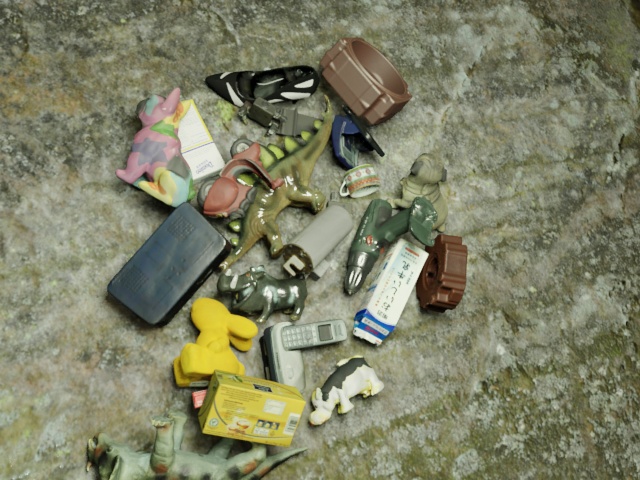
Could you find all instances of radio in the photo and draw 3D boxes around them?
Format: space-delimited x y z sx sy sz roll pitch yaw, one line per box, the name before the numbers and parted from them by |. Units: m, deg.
radio | -0.290 0.051 1.059 0.131 0.073 0.229 39 84 8

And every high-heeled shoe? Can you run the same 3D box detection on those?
high-heeled shoe | -0.130 -0.360 1.211 0.249 0.145 0.086 7 73 -14

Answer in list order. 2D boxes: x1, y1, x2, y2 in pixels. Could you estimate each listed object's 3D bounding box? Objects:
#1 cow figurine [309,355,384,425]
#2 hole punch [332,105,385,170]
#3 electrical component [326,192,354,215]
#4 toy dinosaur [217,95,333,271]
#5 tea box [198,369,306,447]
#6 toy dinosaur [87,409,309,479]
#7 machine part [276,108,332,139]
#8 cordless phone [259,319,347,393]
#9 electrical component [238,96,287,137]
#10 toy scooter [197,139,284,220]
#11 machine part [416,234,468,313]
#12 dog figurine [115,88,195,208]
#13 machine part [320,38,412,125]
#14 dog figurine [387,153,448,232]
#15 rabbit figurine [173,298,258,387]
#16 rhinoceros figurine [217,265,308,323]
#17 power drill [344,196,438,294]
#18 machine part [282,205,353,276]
cow figurine | 0.038 0.307 1.107 0.167 0.068 0.098 -24 77 -23
hole punch | 0.076 -0.228 1.242 0.092 0.142 0.116 -36 59 17
electrical component | 0.046 -0.065 1.239 0.063 0.021 0.094 5 73 -13
toy dinosaur | -0.081 -0.122 1.177 0.198 0.105 0.471 40 70 -1
tea box | -0.124 0.307 0.978 0.169 0.068 0.098 21 93 -21
toy dinosaur | -0.226 0.428 0.985 0.405 0.131 0.192 19 83 -13
machine part | -0.031 -0.269 1.269 0.139 0.039 0.084 10 68 -10
cordless phone | -0.025 0.236 1.105 0.184 0.089 0.146 -6 76 -20
electrical component | -0.133 -0.279 1.219 0.102 0.078 0.045 32 69 -14
toy scooter | -0.153 -0.110 1.083 0.135 0.075 0.184 30 78 13
machine part | 0.264 0.073 1.180 0.056 0.179 0.179 11 72 -8
dog figurine | -0.308 -0.192 1.095 0.192 0.108 0.219 27 89 9
machine part | 0.113 -0.376 1.260 0.201 0.087 0.201 51 35 3
dog figurine | 0.253 -0.100 1.213 0.172 0.190 0.121 29 70 -7
rabbit figurine | -0.206 0.191 1.057 0.162 0.121 0.173 -2 57 -18
rhinoceros figurine | -0.115 0.108 1.096 0.190 0.073 0.112 8 98 -22
power drill | 0.149 0.001 1.155 0.086 0.207 0.232 31 57 -23
machine part | -0.002 -0.003 1.131 0.079 0.079 0.243 46 48 1
